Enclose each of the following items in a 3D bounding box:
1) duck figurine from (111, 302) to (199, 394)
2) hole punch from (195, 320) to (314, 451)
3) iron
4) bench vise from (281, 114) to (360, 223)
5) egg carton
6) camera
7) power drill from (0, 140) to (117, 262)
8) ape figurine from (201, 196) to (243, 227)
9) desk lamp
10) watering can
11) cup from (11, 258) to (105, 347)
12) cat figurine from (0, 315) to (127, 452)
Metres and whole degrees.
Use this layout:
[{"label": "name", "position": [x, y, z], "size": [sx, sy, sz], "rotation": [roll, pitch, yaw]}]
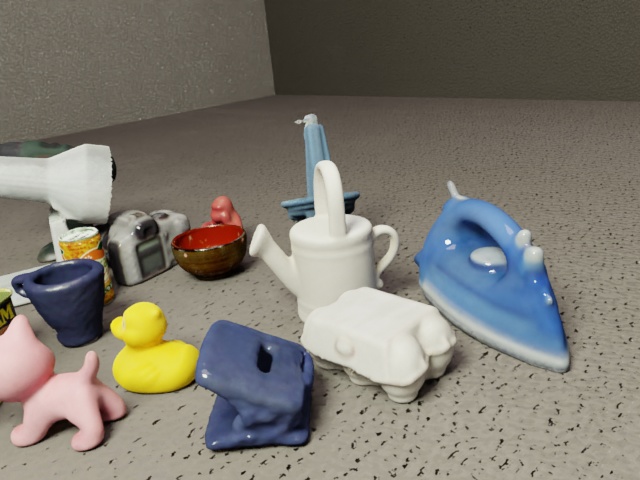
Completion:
[{"label": "duck figurine", "position": [-0.177, 0.108, 0.608], "size": [0.104, 0.086, 0.078], "rotation": [3, 22, 22]}, {"label": "hole punch", "position": [-0.056, 0.125, 0.524], "size": [0.101, 0.091, 0.108], "rotation": [-5, 20, 1]}, {"label": "iron", "position": [0.201, 0.025, 0.652], "size": [0.119, 0.141, 0.257], "rotation": [-11, 21, -13]}, {"label": "bench vise", "position": [0.015, -0.068, 0.838], "size": [0.122, 0.220, 0.206], "rotation": [-14, 22, -22]}, {"label": "egg carton", "position": [0.057, 0.103, 0.585], "size": [0.149, 0.069, 0.107], "rotation": [13, 27, 41]}, {"label": "camera", "position": [-0.301, -0.004, 0.922], "size": [0.136, 0.101, 0.143], "rotation": [8, 24, 32]}, {"label": "power drill", "position": [-0.464, -0.072, 0.993], "size": [0.229, 0.208, 0.075], "rotation": [-8, 21, -6]}, {"label": "ape figurine", "position": [-0.162, -0.029, 0.964], "size": [0.077, 0.092, 0.076], "rotation": [10, 25, 36]}, {"label": "desk lamp", "position": [-0.398, -0.030, 0.854], "size": [0.204, 0.214, 0.117], "rotation": [-15, 22, -24]}, {"label": "watering can", "position": [0.007, 0.003, 0.686], "size": [0.173, 0.194, 0.100], "rotation": [-17, 23, -28]}, {"label": "cup", "position": [-0.317, 0.081, 0.704], "size": [0.117, 0.095, 0.092], "rotation": [-2, 21, 9]}, {"label": "cat figurine", "position": [-0.258, 0.127, 0.531], "size": [0.127, 0.118, 0.067], "rotation": [-2, 21, 9]}]
